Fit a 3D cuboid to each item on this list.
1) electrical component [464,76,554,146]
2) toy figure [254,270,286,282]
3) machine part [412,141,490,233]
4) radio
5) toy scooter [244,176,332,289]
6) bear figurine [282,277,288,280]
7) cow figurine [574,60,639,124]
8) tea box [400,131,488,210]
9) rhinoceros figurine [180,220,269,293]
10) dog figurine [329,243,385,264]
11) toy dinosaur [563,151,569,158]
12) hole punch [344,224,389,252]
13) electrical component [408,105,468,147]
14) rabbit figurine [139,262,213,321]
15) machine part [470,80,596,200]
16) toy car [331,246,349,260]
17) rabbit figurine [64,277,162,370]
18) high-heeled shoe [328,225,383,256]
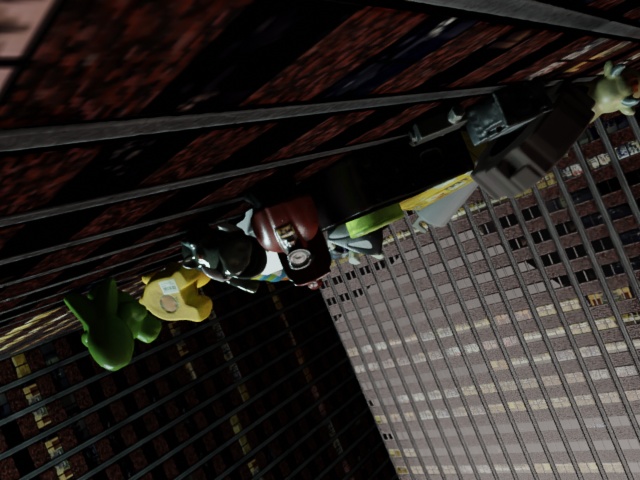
[{"bbox_3d":[0.217,-0.151,0.665,0.075,0.047,0.119,-22,178,-21],"label":"electrical component"},{"bbox_3d":[-0.116,0.036,0.974,0.180,0.082,0.089,12,-157,-31],"label":"toy figure"},{"bbox_3d":[0.240,-0.107,0.957,0.079,0.079,0.243,-22,153,-51],"label":"machine part"},{"bbox_3d":[0.095,-0.084,0.735,0.229,0.073,0.131,-23,180,-34],"label":"radio"},{"bbox_3d":[-0.030,-0.001,0.643,0.075,0.135,0.184,-21,178,2],"label":"toy scooter"},{"bbox_3d":[-0.089,0.006,1.184,0.196,0.120,0.131,-109,-138,-66],"label":"bear figurine"},{"bbox_3d":[0.390,-0.206,0.815,0.195,0.085,0.127,-22,-174,11],"label":"cow figurine"},{"bbox_3d":[0.188,-0.110,0.887,0.098,0.068,0.170,-3,162,-44],"label":"tea box"},{"bbox_3d":[-0.122,0.014,0.673,0.112,0.073,0.190,27,171,-25],"label":"rhinoceros figurine"},{"bbox_3d":[0.081,-0.068,1.137,0.121,0.172,0.190,-8,-127,42],"label":"dog figurine"},{"bbox_3d":[0.399,-0.197,1.113,0.199,0.105,0.471,-15,174,28],"label":"toy dinosaur"},{"bbox_3d":[0.082,-0.043,1.251,0.142,0.116,0.092,-35,175,-14],"label":"hole punch"},{"bbox_3d":[0.132,-0.130,0.614,0.063,0.021,0.094,-22,180,-2],"label":"electrical component"},{"bbox_3d":[-0.278,0.092,1.097,0.162,0.121,0.173,-20,-161,24],"label":"rabbit figurine"},{"bbox_3d":[0.279,-0.132,0.720,0.179,0.056,0.179,-51,-175,6],"label":"machine part"},{"bbox_3d":[0.006,-0.022,1.321,0.109,0.162,0.103,95,18,-77],"label":"toy car"},{"bbox_3d":[-0.336,0.139,0.881,0.121,0.159,0.170,-24,-162,-13],"label":"rabbit figurine"},{"bbox_3d":[-0.002,-0.003,0.999,0.249,0.145,0.086,-25,177,31],"label":"high-heeled shoe"}]
